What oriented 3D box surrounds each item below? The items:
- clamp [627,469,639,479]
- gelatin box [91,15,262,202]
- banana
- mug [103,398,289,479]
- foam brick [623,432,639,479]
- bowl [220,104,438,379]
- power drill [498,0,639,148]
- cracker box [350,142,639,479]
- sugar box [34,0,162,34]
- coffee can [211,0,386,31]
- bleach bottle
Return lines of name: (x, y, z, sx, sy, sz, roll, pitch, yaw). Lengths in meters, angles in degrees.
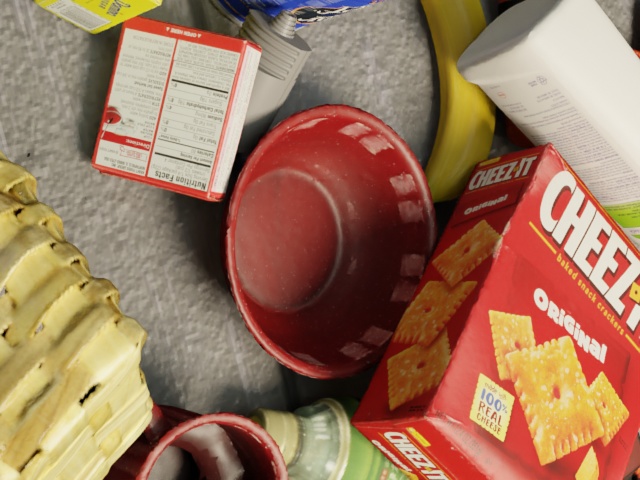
clamp: (0.196, 0.253, 0.790, 0.164, 0.036, 0.209, 51, 62, -24)
gelatin box: (-0.079, -0.072, 0.584, 0.030, 0.073, 0.089, -1, 105, -74)
banana: (0.088, -0.112, 0.720, 0.069, 0.037, 0.198, 1, 90, -36)
mug: (-0.082, 0.126, 0.582, 0.093, 0.082, 0.117, -41, 111, -26)
foam brick: (0.181, 0.142, 0.757, 0.052, 0.078, 0.051, -28, 104, -32)
bowl: (-0.004, 0.001, 0.644, 0.161, 0.055, 0.162, -1, 91, -39)
power drill: (0.209, -0.160, 0.789, 0.187, 0.057, 0.184, -3, 95, -30)
cracker box: (0.131, 0.072, 0.658, 0.164, 0.072, 0.213, 46, 55, -23)
sugar box: (-0.094, -0.204, 0.568, 0.048, 0.094, 0.176, 25, 77, -31)
coffee can: (0.003, -0.178, 0.603, 0.102, 0.141, 0.103, 0, 90, -33)
bleach bottle: (0.202, -0.046, 0.688, 0.068, 0.103, 0.250, -47, 104, -15)
